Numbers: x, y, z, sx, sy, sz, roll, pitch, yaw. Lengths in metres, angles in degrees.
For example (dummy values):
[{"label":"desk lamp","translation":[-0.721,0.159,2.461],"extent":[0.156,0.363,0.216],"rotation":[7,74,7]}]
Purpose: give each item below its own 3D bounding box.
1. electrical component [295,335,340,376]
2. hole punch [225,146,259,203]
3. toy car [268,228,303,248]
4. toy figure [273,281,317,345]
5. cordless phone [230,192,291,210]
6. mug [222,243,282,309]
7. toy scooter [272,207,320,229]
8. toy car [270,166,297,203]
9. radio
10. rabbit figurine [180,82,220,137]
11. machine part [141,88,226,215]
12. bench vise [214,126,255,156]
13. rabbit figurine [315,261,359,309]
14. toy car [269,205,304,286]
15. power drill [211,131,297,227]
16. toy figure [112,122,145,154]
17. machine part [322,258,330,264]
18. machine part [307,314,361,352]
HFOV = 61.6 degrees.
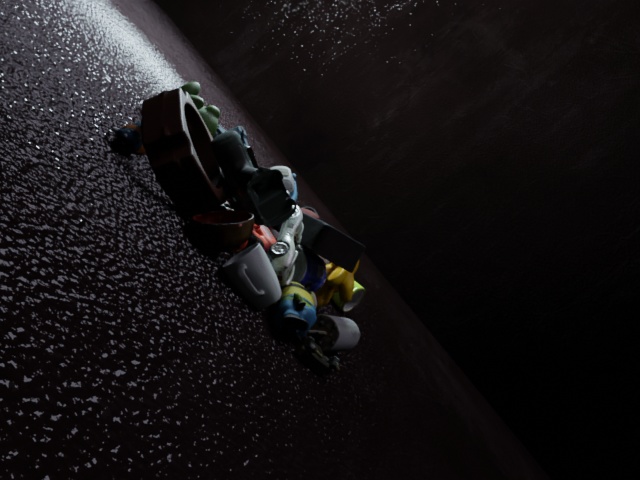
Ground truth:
[{"label":"electrical component","translation":[-0.005,0.216,1.011],"extent":[0.102,0.045,0.078],"rotation":[45,11,-27]},{"label":"hole punch","translation":[-0.223,-0.175,1.364],"extent":[0.092,0.142,0.115],"rotation":[17,-38,32]},{"label":"toy car","translation":[-0.113,0.002,1.378],"extent":[0.089,0.053,0.202],"rotation":[41,9,19]},{"label":"toy figure","translation":[-0.050,0.133,1.031],"extent":[0.089,0.082,0.180],"rotation":[51,10,-7]},{"label":"cordless phone","translation":[-0.163,-0.079,1.375],"extent":[0.089,0.146,0.184],"rotation":[65,-26,11]},{"label":"mug","translation":[-0.114,0.072,0.966],"extent":[0.107,0.081,0.109],"rotation":[57,1,-12]},{"label":"toy scooter","translation":[-0.093,-0.050,1.524],"extent":[0.184,0.075,0.135],"rotation":[12,29,2]},{"label":"toy car","translation":[-0.117,-0.154,1.516],"extent":[0.162,0.109,0.102],"rotation":[-105,-163,-52]},{"label":"radio","translation":[-0.003,-0.004,1.246],"extent":[0.131,0.073,0.230],"rotation":[30,0,-30]},{"label":"rabbit figurine","translation":[-0.336,-0.300,1.312],"extent":[0.170,0.159,0.121],"rotation":[18,39,-46]},{"label":"machine part","translation":[-0.258,-0.164,1.019],"extent":[0.200,0.087,0.202],"rotation":[67,4,-51]},{"label":"bench vise","translation":[-0.234,-0.206,1.493],"extent":[0.223,0.129,0.240],"rotation":[56,16,-76]},{"label":"rabbit figurine","translation":[0.026,0.083,1.338],"extent":[0.121,0.173,0.162],"rotation":[50,3,-26]},{"label":"toy car","translation":[-0.066,0.007,1.097],"extent":[0.202,0.056,0.073],"rotation":[-78,175,-49]},{"label":"power drill","translation":[-0.123,-0.096,1.054],"extent":[0.207,0.086,0.231],"rotation":[45,-18,58]},{"label":"toy figure","translation":[-0.343,-0.191,1.012],"extent":[0.154,0.064,0.057],"rotation":[-83,170,-72]},{"label":"machine part","translation":[-0.041,0.027,1.644],"extent":[0.179,0.056,0.179],"rotation":[49,7,-9]},{"label":"machine part","translation":[0.029,0.200,1.148],"extent":[0.079,0.079,0.243],"rotation":[53,9,21]}]
